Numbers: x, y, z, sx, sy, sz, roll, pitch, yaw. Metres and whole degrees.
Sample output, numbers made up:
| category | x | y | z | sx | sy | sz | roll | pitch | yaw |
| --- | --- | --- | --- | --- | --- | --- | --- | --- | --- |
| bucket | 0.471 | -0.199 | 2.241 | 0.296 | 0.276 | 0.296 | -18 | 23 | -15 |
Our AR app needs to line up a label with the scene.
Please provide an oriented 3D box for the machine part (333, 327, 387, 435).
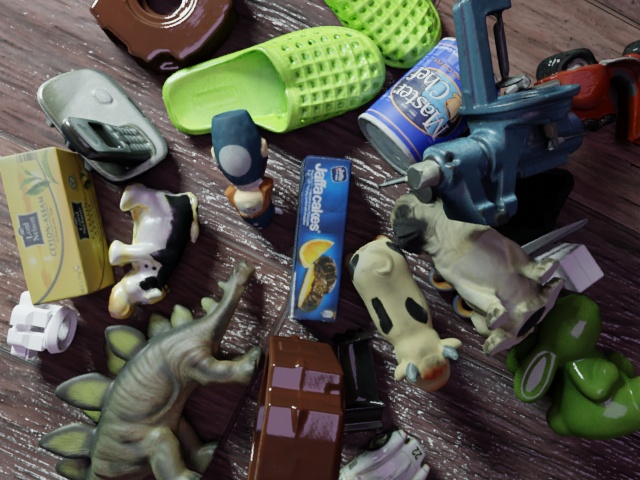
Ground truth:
| category | x | y | z | sx | sy | sz | roll | pitch | yaw |
| --- | --- | --- | --- | --- | --- | --- | --- | --- | --- |
| machine part | 0.044 | 0.184 | 0.695 | 0.084 | 0.039 | 0.138 | -1 | 94 | 2 |

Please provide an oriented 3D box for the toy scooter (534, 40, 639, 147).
| category | x | y | z | sx | sy | sz | roll | pitch | yaw |
| --- | --- | --- | --- | --- | --- | --- | --- | --- | --- |
| toy scooter | 0.366 | -0.178 | 0.685 | 0.184 | 0.075 | 0.135 | -11 | 93 | -8 |

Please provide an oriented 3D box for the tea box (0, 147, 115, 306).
| category | x | y | z | sx | sy | sz | roll | pitch | yaw |
| --- | --- | --- | --- | --- | --- | --- | --- | --- | --- |
| tea box | -0.306 | -0.017 | 0.635 | 0.068 | 0.098 | 0.169 | -11 | 95 | -3 |

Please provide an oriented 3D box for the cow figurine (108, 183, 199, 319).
| category | x | y | z | sx | sy | sz | roll | pitch | yaw |
| --- | --- | --- | --- | --- | --- | --- | --- | --- | --- |
| cow figurine | -0.204 | 0.018 | 0.660 | 0.098 | 0.068 | 0.167 | 10 | 92 | -10 |

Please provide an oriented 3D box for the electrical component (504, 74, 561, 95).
| category | x | y | z | sx | sy | sz | roll | pitch | yaw |
| --- | --- | --- | --- | --- | --- | --- | --- | --- | --- |
| electrical component | 0.258 | -0.151 | 0.647 | 0.078 | 0.045 | 0.102 | -10 | 110 | 18 |

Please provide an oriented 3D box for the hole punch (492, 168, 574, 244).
| category | x | y | z | sx | sy | sz | roll | pitch | yaw |
| --- | --- | --- | --- | --- | --- | --- | --- | --- | --- |
| hole punch | 0.240 | -0.060 | 0.683 | 0.142 | 0.092 | 0.115 | 7 | 124 | -7 |

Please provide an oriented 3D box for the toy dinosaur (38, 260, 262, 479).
| category | x | y | z | sx | sy | sz | roll | pitch | yaw |
| --- | --- | --- | --- | --- | --- | --- | --- | --- | --- |
| toy dinosaur | -0.217 | 0.224 | 0.651 | 0.199 | 0.105 | 0.471 | 28 | 81 | 3 |

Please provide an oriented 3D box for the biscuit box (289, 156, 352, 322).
| category | x | y | z | sx | sy | sz | roll | pitch | yaw |
| --- | --- | --- | --- | --- | --- | --- | --- | --- | --- |
| biscuit box | -0.001 | -0.002 | 0.672 | 0.059 | 0.063 | 0.202 | 5 | 92 | -5 |

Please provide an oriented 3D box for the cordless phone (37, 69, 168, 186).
| category | x | y | z | sx | sy | sz | roll | pitch | yaw |
| --- | --- | --- | --- | --- | --- | --- | --- | --- | --- |
| cordless phone | -0.258 | -0.129 | 0.591 | 0.089 | 0.184 | 0.146 | -40 | 94 | 3 |

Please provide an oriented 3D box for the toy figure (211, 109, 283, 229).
| category | x | y | z | sx | sy | sz | roll | pitch | yaw |
| --- | --- | --- | --- | --- | --- | --- | --- | --- | --- |
| toy figure | -0.090 | -0.077 | 0.647 | 0.064 | 0.058 | 0.154 | 8 | 123 | 36 |

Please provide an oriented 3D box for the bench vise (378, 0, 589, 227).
| category | x | y | z | sx | sy | sz | roll | pitch | yaw |
| --- | --- | --- | --- | --- | --- | --- | --- | --- | --- |
| bench vise | 0.171 | -0.143 | 0.549 | 0.224 | 0.129 | 0.240 | -15 | 105 | -12 |

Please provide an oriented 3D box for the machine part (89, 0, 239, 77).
| category | x | y | z | sx | sy | sz | roll | pitch | yaw |
| --- | --- | --- | --- | --- | --- | --- | --- | --- | --- |
| machine part | -0.189 | -0.294 | 0.653 | 0.179 | 0.056 | 0.179 | 0 | 93 | -4 |

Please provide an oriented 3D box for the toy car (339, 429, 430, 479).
| category | x | y | z | sx | sy | sz | roll | pitch | yaw |
| --- | --- | --- | --- | --- | --- | --- | --- | --- | --- |
| toy car | 0.049 | 0.323 | 0.690 | 0.202 | 0.056 | 0.073 | -35 | 94 | -1 |

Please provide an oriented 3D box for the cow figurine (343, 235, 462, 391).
| category | x | y | z | sx | sy | sz | roll | pitch | yaw |
| --- | --- | --- | --- | --- | --- | --- | --- | --- | --- |
| cow figurine | 0.101 | 0.091 | 0.650 | 0.085 | 0.127 | 0.195 | -26 | 91 | 1 |

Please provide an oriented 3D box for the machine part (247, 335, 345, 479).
| category | x | y | z | sx | sy | sz | roll | pitch | yaw |
| --- | --- | --- | --- | --- | --- | --- | --- | --- | --- |
| machine part | -0.031 | 0.220 | 0.609 | 0.087 | 0.201 | 0.201 | 10 | 91 | -7 |

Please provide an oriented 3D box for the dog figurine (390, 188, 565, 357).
| category | x | y | z | sx | sy | sz | roll | pitch | yaw |
| --- | --- | --- | --- | --- | --- | --- | --- | --- | --- |
| dog figurine | 0.178 | 0.030 | 0.651 | 0.121 | 0.172 | 0.191 | -37 | 52 | -11 |

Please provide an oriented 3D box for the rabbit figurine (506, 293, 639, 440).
| category | x | y | z | sx | sy | sz | roll | pitch | yaw |
| --- | --- | --- | --- | --- | --- | --- | --- | --- | --- |
| rabbit figurine | 0.319 | 0.151 | 0.677 | 0.159 | 0.121 | 0.170 | -21 | 98 | 15 |
